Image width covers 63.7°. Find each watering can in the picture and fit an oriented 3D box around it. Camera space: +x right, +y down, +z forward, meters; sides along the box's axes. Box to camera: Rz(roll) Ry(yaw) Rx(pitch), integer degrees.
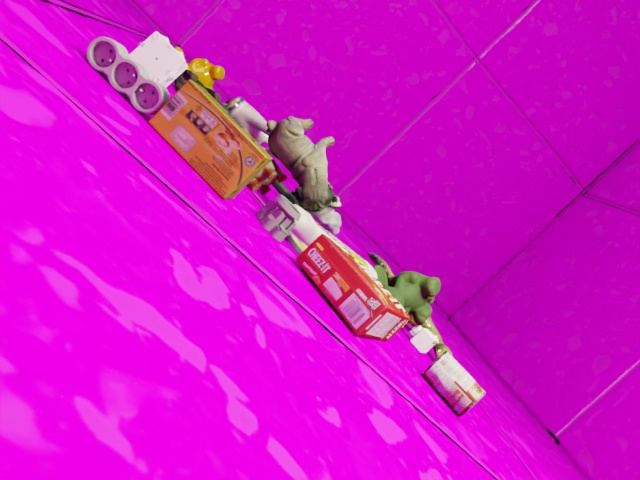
[{"bbox_3d":[-0.213,-0.363,1.639,0.222,0.105,0.347,45,-14,-17],"label":"watering can"}]

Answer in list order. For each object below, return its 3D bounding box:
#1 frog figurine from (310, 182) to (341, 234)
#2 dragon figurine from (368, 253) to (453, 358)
[{"bbox_3d":[0.005,-0.079,1.578,0.139,0.124,0.155,39,-35,29],"label":"frog figurine"},{"bbox_3d":[0.252,0.202,1.429,0.238,0.122,0.417,62,-1,-28],"label":"dragon figurine"}]
